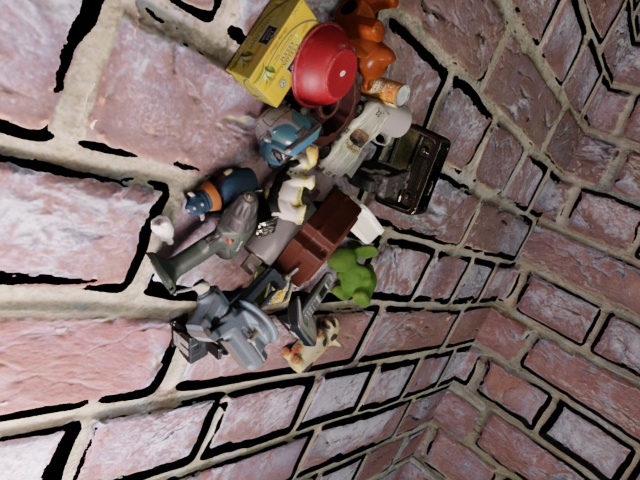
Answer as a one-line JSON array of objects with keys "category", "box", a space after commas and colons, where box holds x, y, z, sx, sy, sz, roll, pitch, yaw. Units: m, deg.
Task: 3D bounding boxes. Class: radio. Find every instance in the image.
[{"category": "radio", "box": [0.249, -0.185, 1.440, 0.073, 0.131, 0.229, -10, 124, -51]}]

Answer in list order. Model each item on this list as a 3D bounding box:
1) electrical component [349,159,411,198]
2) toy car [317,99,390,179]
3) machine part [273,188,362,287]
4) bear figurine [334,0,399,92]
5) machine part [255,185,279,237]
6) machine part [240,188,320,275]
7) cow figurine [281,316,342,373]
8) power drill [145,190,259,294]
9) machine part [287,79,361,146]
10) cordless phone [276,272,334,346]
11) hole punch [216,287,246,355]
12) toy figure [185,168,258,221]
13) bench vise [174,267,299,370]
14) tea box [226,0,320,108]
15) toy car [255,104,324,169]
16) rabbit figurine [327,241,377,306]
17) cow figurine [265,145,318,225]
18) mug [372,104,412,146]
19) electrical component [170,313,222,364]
[{"category": "electrical component", "box": [0.142, -0.154, 1.339, 0.134, 0.115, 0.058, -19, 126, -44]}, {"category": "toy car", "box": [0.073, -0.225, 1.210, 0.073, 0.056, 0.201, 30, 104, -42]}, {"category": "machine part", "box": [-0.002, -0.004, 1.199, 0.201, 0.087, 0.201, -49, 179, -39]}, {"category": "bear figurine", "box": [0.111, -0.398, 1.094, 0.195, 0.132, 0.120, 46, 64, -50]}, {"category": "machine part", "box": [-0.120, -0.054, 1.063, 0.039, 0.139, 0.084, 8, 115, -26]}, {"category": "machine part", "box": [-0.088, -0.028, 1.174, 0.243, 0.079, 0.079, -50, 146, -11]}, {"category": "cow figurine", "box": [-0.011, 0.295, 1.528, 0.195, 0.086, 0.127, -46, 139, -23]}, {"category": "power drill", "box": [-0.210, 0.003, 0.980, 0.207, 0.086, 0.232, -39, 174, -21]}, {"category": "machine part", "box": [0.009, -0.287, 1.114, 0.179, 0.056, 0.179, -33, 141, -33]}, {"category": "cordless phone", "box": [-0.016, 0.179, 1.432, 0.184, 0.089, 0.146, -53, 146, -17]}, {"category": "hole punch", "box": [-0.192, 0.181, 1.214, 0.116, 0.092, 0.142, -14, 136, -11]}, {"category": "toy figure", "box": [-0.189, -0.087, 1.011, 0.154, 0.064, 0.058, -30, 176, -29]}, {"category": "bench vise", "box": [-0.150, 0.132, 1.092, 0.223, 0.129, 0.240, 51, 55, -11]}, {"category": "tea box", "box": [-0.076, -0.335, 0.950, 0.169, 0.068, 0.098, -59, 148, -1]}, {"category": "toy car", "box": [-0.072, -0.205, 1.020, 0.109, 0.162, 0.103, -40, 103, -18]}, {"category": "rabbit figurine", "box": [0.092, 0.076, 1.464, 0.159, 0.121, 0.170, -52, 132, -17]}, {"category": "cow figurine", "box": [-0.059, -0.123, 1.120, 0.068, 0.098, 0.167, 100, 4, -81]}, {"category": "mug", "box": [0.150, -0.285, 1.288, 0.107, 0.081, 0.109, 7, 116, -41]}, {"category": "electrical component", "box": [-0.257, 0.213, 1.107, 0.048, 0.119, 0.074, -25, 137, -41]}]
